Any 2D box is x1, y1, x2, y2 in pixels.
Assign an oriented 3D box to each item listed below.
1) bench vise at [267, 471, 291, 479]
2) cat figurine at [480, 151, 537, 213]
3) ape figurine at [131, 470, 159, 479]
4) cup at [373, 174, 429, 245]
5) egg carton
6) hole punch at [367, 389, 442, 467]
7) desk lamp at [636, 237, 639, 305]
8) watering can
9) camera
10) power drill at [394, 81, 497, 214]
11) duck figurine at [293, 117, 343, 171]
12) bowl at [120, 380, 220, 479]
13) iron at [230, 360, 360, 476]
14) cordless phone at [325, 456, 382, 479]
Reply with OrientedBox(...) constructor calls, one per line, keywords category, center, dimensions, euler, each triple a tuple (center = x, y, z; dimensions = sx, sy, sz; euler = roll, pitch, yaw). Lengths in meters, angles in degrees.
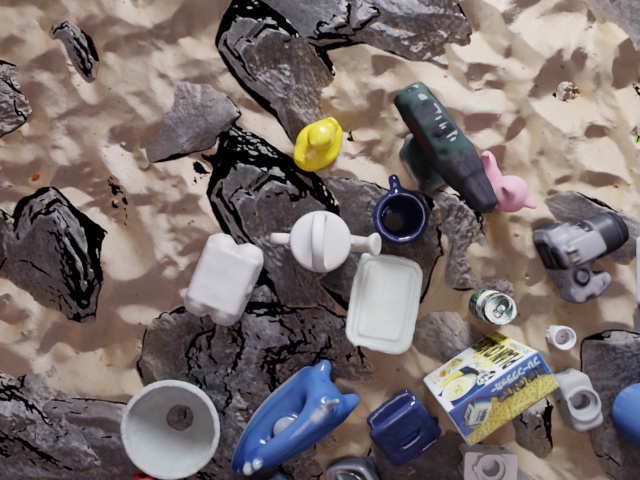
OrientedBox(category="bench vise", center=(-0.124, 0.486, 0.910), dimensions=(0.121, 0.219, 0.207), euler=(33, 89, 1))
OrientedBox(category="cat figurine", center=(0.305, -0.095, 0.970), dimensions=(0.067, 0.117, 0.128), euler=(-31, 89, 0))
OrientedBox(category="ape figurine", center=(-0.287, 0.418, 0.976), dimensions=(0.078, 0.092, 0.076), euler=(9, 89, 1))
OrientedBox(category="cup", center=(0.130, -0.050, 0.981), dimensions=(0.091, 0.095, 0.118), euler=(-11, 89, 0))
OrientedBox(category="egg carton", center=(-0.165, 0.069, 0.993), dimensions=(0.107, 0.069, 0.150), euler=(21, 89, 1))
OrientedBox(category="hole punch", center=(0.147, 0.325, 0.976), dimensions=(0.108, 0.091, 0.101), euler=(-38, 89, 0))
OrientedBox(category="desk lamp", center=(0.606, 0.092, 0.917), dimensions=(0.118, 0.213, 0.203), euler=(-2, 89, 1))
OrientedBox(category="watering can", center=(0.009, 0.001, 0.931), dimensions=(0.173, 0.194, 0.101), euler=(-18, 89, 0))
OrientedBox(category="camera", center=(0.460, 0.021, 0.975), dimensions=(0.137, 0.101, 0.143), euler=(-26, 89, 0))
OrientedBox(category="power drill", center=(0.193, -0.137, 0.925), dimensions=(0.075, 0.208, 0.230), euler=(-32, 89, 0))
OrientedBox(category="duck figurine", center=(-0.004, -0.169, 0.988), dimensions=(0.077, 0.086, 0.104), euler=(41, 89, 1))
OrientedBox(category="bowl", center=(-0.249, 0.318, 0.986), dimensions=(0.167, 0.074, 0.167), euler=(0, 89, 0))
OrientedBox(category="iron", center=(-0.058, 0.323, 0.952), dimensions=(0.258, 0.141, 0.118), euler=(-41, 89, 0))
OrientedBox(category="cordless phone", center=(0.070, 0.444, 0.927), dimensions=(0.094, 0.185, 0.147), euler=(-27, 89, 0))
